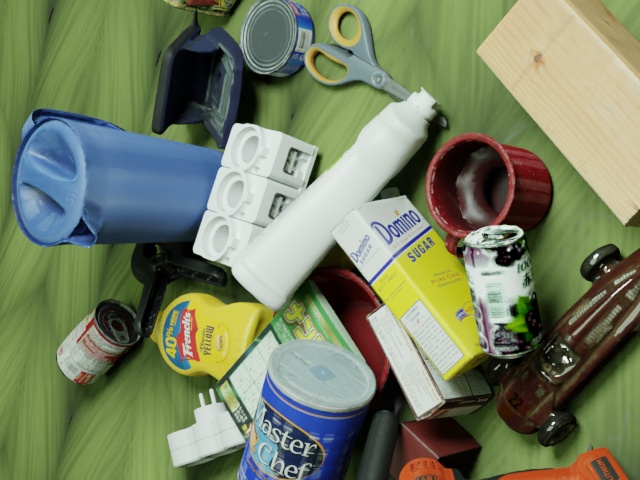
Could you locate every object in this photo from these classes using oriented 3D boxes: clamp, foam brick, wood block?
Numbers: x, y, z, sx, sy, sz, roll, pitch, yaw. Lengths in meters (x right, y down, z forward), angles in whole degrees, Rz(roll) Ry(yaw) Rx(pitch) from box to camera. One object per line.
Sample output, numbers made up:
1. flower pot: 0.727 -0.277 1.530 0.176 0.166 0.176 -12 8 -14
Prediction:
1. clamp: 0.026 0.250 0.902 0.036 0.210 0.165 26 102 -6
2. foam brick: 0.103 0.202 1.003 0.051 0.078 0.053 40 114 32
3. clamp: -0.171 0.031 1.251 0.120 0.039 0.171 -24 42 3
4. wood block: 0.238 -0.115 0.887 0.091 0.090 0.206 -50 59 29

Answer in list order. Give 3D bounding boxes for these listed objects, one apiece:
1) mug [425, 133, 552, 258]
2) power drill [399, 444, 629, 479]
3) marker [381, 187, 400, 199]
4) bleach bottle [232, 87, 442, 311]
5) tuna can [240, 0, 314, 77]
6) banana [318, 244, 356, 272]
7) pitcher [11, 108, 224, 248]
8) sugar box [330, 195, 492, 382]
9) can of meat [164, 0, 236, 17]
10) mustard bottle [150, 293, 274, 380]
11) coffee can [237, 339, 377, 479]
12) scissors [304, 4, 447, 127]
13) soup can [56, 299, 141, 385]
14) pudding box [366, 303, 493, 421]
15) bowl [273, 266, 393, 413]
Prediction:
1. mug: 0.151 -0.036 0.965 0.093 0.081 0.117 34 110 37
2. power drill: 0.158 0.223 0.863 0.187 0.184 0.057 -5 104 1
3. marker: 0.084 0.006 1.065 0.020 0.020 0.121 -25 73 38
4. bleach bottle: 0.022 -0.046 1.039 0.068 0.102 0.251 42 101 -5
5. tuna can: -0.047 -0.224 1.178 0.086 0.033 0.086 -2 88 41
6. banana: -0.008 0.020 1.133 0.198 0.037 0.069 -14 80 40
7. pitcher: -0.207 -0.064 1.175 0.145 0.242 0.149 3 90 41
8. sugar box: 0.097 0.039 0.982 0.176 0.093 0.048 54 125 16
9. can of meat: -0.128 -0.305 1.208 0.084 0.101 0.057 -52 55 30
10. mustard bottle: -0.134 0.111 1.227 0.192 0.058 0.096 7 91 42
11. coffee can: -0.014 0.180 1.009 0.103 0.102 0.140 38 124 36
12. scissors: 0.062 -0.184 1.092 0.202 0.016 0.096 22 103 39
13. soup can: -0.281 0.131 1.349 0.102 0.068 0.068 -43 62 32
14. pudding box: 0.103 0.110 0.997 0.039 0.089 0.113 -43 62 30
15. bowl: 0.024 0.107 1.090 0.162 0.055 0.162 -2 87 41
